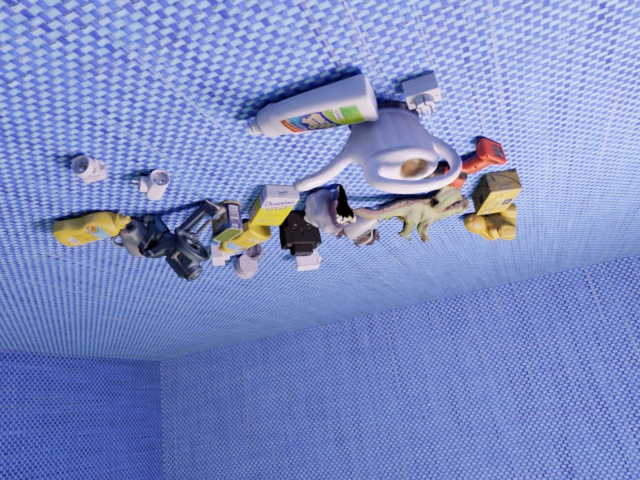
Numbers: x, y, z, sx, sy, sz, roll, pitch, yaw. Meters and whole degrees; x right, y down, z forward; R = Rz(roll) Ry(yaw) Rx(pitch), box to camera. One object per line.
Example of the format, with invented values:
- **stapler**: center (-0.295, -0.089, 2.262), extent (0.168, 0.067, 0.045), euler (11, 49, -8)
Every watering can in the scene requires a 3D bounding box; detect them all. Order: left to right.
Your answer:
- **watering can**: center (0.107, -0.178, 1.022), extent (0.348, 0.230, 0.101), euler (-3, 140, -12)

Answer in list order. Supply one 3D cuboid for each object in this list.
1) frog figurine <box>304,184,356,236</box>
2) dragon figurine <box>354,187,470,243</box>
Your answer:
- **frog figurine**: center (0.004, -0.072, 1.427), extent (0.158, 0.125, 0.135), euler (-14, 127, 38)
- **dragon figurine**: center (0.305, -0.110, 1.520), extent (0.409, 0.124, 0.239), euler (10, 135, -46)
